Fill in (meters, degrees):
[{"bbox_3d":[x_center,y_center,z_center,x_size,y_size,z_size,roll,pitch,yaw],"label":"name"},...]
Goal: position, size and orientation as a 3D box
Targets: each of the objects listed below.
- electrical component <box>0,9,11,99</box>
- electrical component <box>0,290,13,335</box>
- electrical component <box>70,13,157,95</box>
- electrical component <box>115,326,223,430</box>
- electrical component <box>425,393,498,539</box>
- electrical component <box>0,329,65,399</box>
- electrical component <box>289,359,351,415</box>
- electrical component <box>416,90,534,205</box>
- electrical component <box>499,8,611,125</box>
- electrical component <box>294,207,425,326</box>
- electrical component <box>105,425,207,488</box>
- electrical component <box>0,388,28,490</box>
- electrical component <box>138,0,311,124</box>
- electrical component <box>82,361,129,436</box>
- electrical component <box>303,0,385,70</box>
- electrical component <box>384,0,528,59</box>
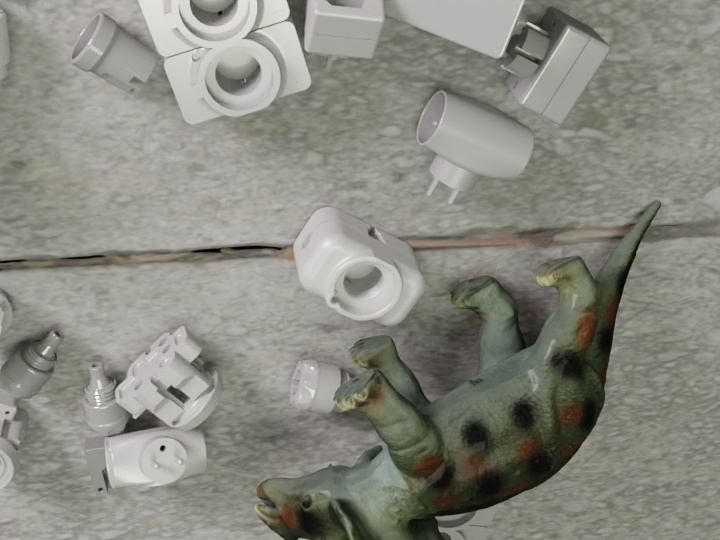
[{"bbox_3d":[-0.254,-0.140,0.717,0.040,0.040,0.078,-1,121,-9],"label":"electrical component"},{"bbox_3d":[-0.289,0.041,0.810,0.048,0.055,0.066,13,117,-17],"label":"electrical component"},{"bbox_3d":[-0.167,-0.146,0.731,0.046,0.040,0.040,31,111,-30],"label":"electrical component"},{"bbox_3d":[-0.148,0.092,0.863,0.078,0.058,0.057,-43,118,5],"label":"electrical component"},{"bbox_3d":[0.076,0.192,0.959,0.089,0.061,0.150,8,119,-14],"label":"electrical component"},{"bbox_3d":[-0.255,0.072,0.847,0.035,0.035,0.061,36,106,-26],"label":"electrical component"},{"bbox_3d":[-0.025,0.100,0.898,0.062,0.043,0.043,15,117,-19],"label":"electrical component"},{"bbox_3d":[0.078,-0.085,0.806,0.077,0.043,0.079,20,115,-20],"label":"electrical component"},{"bbox_3d":[0.126,-0.154,0.772,0.077,0.047,0.065,22,115,-19],"label":"electrical component"},{"bbox_3d":[0.000,0.000,0.834,0.095,0.059,0.053,25,113,-22],"label":"electrical component"},{"bbox_3d":[-0.164,0.153,0.879,0.077,0.079,0.044,-7,91,-21],"label":"electrical component"},{"bbox_3d":[-0.302,0.142,0.867,0.058,0.057,0.078,20,115,-20],"label":"electrical component"},{"bbox_3d":[-0.097,-0.182,0.707,0.089,0.061,0.150,-17,122,1],"label":"electrical component"},{"bbox_3d":[-0.209,0.103,0.873,0.035,0.035,0.061,-8,119,-5],"label":"electrical component"},{"bbox_3d":[-0.015,-0.170,0.732,0.047,0.065,0.076,4,149,-12],"label":"electrical component"},{"bbox_3d":[0.072,-0.201,0.718,0.100,0.048,0.099,22,115,4],"label":"electrical component"}]
